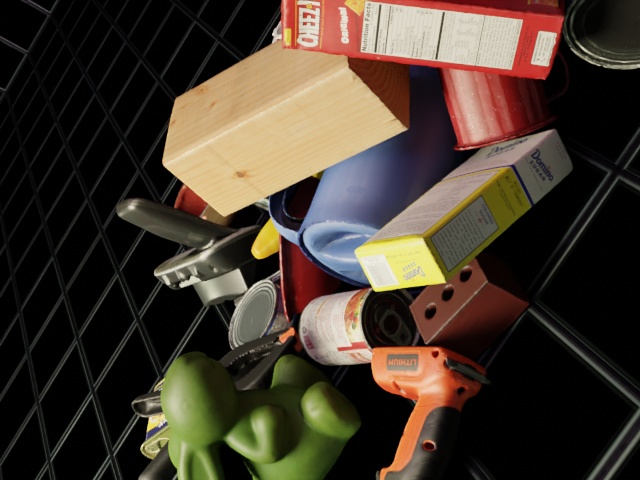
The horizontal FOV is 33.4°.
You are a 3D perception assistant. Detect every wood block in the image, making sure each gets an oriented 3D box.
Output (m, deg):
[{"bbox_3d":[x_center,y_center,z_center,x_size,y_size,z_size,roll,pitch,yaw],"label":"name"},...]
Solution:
[{"bbox_3d":[-0.030,-0.113,0.948,0.206,0.090,0.090,-23,43,30],"label":"wood block"}]

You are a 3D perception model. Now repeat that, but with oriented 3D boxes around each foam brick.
[{"bbox_3d":[0.122,0.053,0.870,0.078,0.051,0.053,-50,31,21],"label":"foam brick"}]

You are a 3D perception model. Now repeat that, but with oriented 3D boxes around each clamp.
[{"bbox_3d":[-0.109,0.156,1.092,0.210,0.036,0.165,-37,25,-4],"label":"clamp"}]

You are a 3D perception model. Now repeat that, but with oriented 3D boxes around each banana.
[{"bbox_3d":[-0.029,-0.067,1.210,0.037,0.069,0.198,119,160,-72],"label":"banana"}]

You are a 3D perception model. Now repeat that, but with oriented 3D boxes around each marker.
[{"bbox_3d":[-0.058,0.053,1.201,0.121,0.020,0.020,-31,41,43],"label":"marker"}]

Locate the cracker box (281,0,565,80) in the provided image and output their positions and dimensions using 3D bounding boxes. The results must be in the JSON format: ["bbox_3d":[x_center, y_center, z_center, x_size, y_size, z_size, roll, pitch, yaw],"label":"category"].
[{"bbox_3d":[0.085,-0.212,0.861,0.072,0.214,0.164,93,-174,-47],"label":"cracker box"}]

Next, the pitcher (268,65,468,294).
[{"bbox_3d":[0.065,-0.083,0.993,0.145,0.149,0.242,-21,45,55],"label":"pitcher"}]

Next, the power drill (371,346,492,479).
[{"bbox_3d":[0.057,0.182,0.862,0.185,0.057,0.187,-8,61,52],"label":"power drill"}]

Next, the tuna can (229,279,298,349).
[{"bbox_3d":[-0.061,0.088,1.158,0.086,0.033,0.086,-39,36,35],"label":"tuna can"}]

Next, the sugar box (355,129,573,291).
[{"bbox_3d":[0.118,-0.024,0.863,0.176,0.048,0.094,-35,13,-31],"label":"sugar box"}]

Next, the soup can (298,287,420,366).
[{"bbox_3d":[0.035,0.079,0.974,0.102,0.068,0.068,-15,53,55],"label":"soup can"}]

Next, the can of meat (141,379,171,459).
[{"bbox_3d":[-0.150,0.191,1.191,0.102,0.057,0.084,-39,34,36],"label":"can of meat"}]

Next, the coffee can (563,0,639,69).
[{"bbox_3d":[0.247,-0.223,0.851,0.103,0.102,0.140,-29,42,45],"label":"coffee can"}]

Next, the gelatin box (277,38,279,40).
[{"bbox_3d":[-0.040,-0.187,1.289,0.089,0.073,0.030,-58,32,6],"label":"gelatin box"}]

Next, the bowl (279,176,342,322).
[{"bbox_3d":[-0.007,0.001,1.074,0.162,0.055,0.162,-1,-90,-86],"label":"bowl"}]

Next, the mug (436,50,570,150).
[{"bbox_3d":[0.159,-0.134,0.915,0.117,0.081,0.093,-20,10,-7],"label":"mug"}]
